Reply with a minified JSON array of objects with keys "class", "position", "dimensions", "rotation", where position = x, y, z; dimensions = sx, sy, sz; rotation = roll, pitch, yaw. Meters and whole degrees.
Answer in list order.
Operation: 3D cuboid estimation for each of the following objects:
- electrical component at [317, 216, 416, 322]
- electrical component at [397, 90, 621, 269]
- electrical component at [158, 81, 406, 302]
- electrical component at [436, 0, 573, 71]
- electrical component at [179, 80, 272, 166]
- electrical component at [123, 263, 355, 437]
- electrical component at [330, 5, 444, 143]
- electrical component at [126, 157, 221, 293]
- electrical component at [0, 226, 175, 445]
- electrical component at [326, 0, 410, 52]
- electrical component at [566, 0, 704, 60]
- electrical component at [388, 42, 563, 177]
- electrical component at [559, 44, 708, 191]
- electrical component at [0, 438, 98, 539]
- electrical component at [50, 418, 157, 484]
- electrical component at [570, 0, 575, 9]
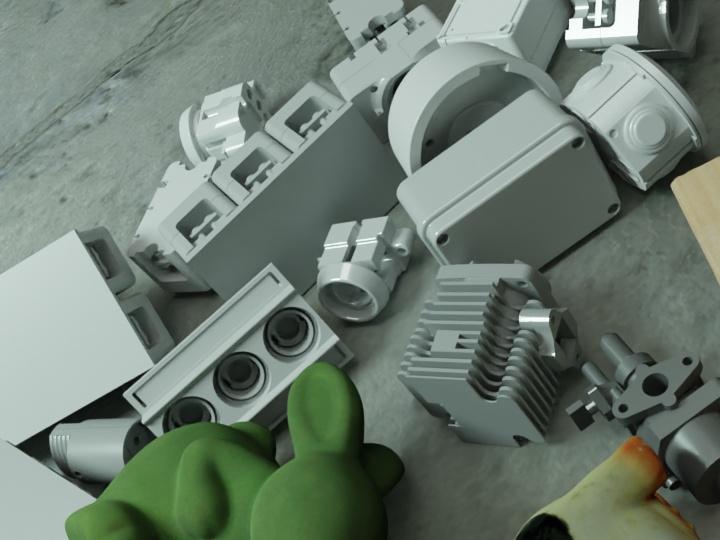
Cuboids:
[{"class":"electrical component","position":[0.000,0.000,0.702],"dimensions":[0.066,0.048,0.055],"rotation":[-7,44,31]},{"class":"electrical component","position":[0.090,-0.042,0.649],"dimensions":[0.113,0.078,0.057],"rotation":[-36,39,5]},{"class":"electrical component","position":[-0.052,-0.045,0.743],"dimensions":[0.150,0.089,0.062],"rotation":[-44,42,-5]},{"class":"electrical component","position":[0.103,-0.167,0.759],"dimensions":[0.062,0.061,0.096],"rotation":[5,58,39]},{"class":"electrical component","position":[-0.107,-0.111,0.864],"dimensions":[0.057,0.058,0.078],"rotation":[-15,48,21]},{"class":"electrical component","position":[-0.077,0.063,0.682],"dimensions":[0.121,0.078,0.063],"rotation":[-42,12,-2]},{"class":"electrical component","position":[0.032,-0.143,0.796],"dimensions":[0.089,0.050,0.055],"rotation":[-35,42,6]},{"class":"electrical component","position":[-0.125,-0.031,0.808],"dimensions":[0.050,0.055,0.089],"rotation":[-3,53,34]},{"class":"electrical component","position":[-0.239,0.059,0.764],"dimensions":[0.186,0.105,0.060],"rotation":[-29,3,11]},{"class":"electrical component","position":[0.014,-0.194,0.849],"dimensions":[0.050,0.055,0.089],"rotation":[-32,43,8]},{"class":"electrical component","position":[0.176,-0.161,0.675],"dimensions":[0.056,0.089,0.050],"rotation":[6,97,39]},{"class":"electrical component","position":[0.070,-0.093,0.689],"dimensions":[0.108,0.108,0.060],"rotation":[-38,36,2]},{"class":"electrical component","position":[0.162,-0.090,0.638],"dimensions":[0.051,0.080,0.080],"rotation":[-43,42,4]},{"class":"electrical component","position":[-0.199,0.178,0.678],"dimensions":[0.150,0.061,0.089],"rotation":[16,65,43]},{"class":"electrical component","position":[-0.174,0.122,0.722],"dimensions":[0.081,0.043,0.043],"rotation":[-6,52,31]},{"class":"electrical component","position":[0.194,-0.255,0.768],"dimensions":[0.089,0.061,0.150],"rotation":[-12,49,28]}]
